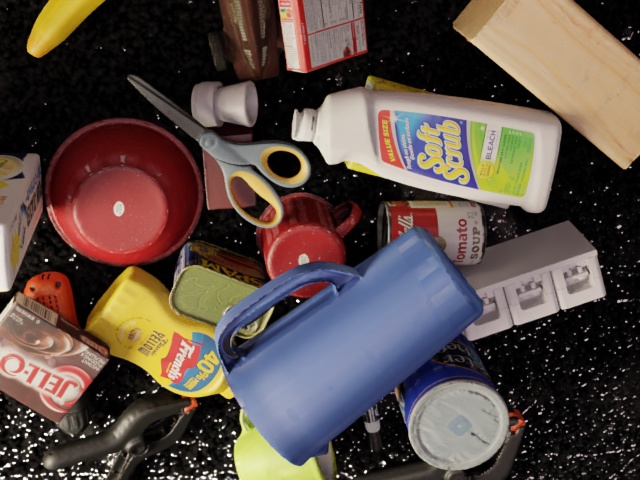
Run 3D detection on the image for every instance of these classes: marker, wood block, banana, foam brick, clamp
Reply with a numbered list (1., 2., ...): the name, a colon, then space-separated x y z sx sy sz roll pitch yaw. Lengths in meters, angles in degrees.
1. marker: 0.055 0.185 1.197 0.020 0.020 0.121 -11 112 -2
2. wood block: 0.241 -0.173 1.040 0.206 0.091 0.090 36 104 -18
3. banana: -0.193 -0.238 0.985 0.198 0.069 0.037 -25 141 16
4. foam brick: -0.090 -0.075 1.063 0.051 0.053 0.078 -4 112 -5
5. clamp: -0.204 0.225 1.168 0.171 0.039 0.120 -29 143 -3
6. clamp: 0.160 0.278 1.234 0.210 0.036 0.164 -38 111 8

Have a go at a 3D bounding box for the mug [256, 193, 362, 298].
1. mug: -0.007 0.001 1.086 0.117 0.081 0.093 -33 111 6

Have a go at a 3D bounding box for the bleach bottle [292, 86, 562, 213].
1. bleach bottle: 0.098 -0.089 1.023 0.250 0.068 0.103 6 109 -8

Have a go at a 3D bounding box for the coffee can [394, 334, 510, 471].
1. coffee can: 0.132 0.162 1.130 0.102 0.140 0.103 -2 111 -5

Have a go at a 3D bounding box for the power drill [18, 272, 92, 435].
1. power drill: -0.338 0.130 1.116 0.187 0.057 0.184 -7 109 -6

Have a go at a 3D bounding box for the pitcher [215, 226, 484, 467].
1. pitcher: 0.027 0.090 1.028 0.243 0.149 0.145 -38 70 5

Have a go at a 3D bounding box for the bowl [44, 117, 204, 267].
1. bowl: -0.197 -0.038 1.066 0.162 0.055 0.162 -2 111 -5

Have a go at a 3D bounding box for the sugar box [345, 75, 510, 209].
1. sugar box: 0.121 -0.098 1.081 0.176 0.048 0.093 14 108 -14

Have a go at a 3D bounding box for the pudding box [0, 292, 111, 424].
1. pudding box: -0.281 0.118 1.068 0.113 0.039 0.090 36 101 -16

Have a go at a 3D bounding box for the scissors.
1. scissors: -0.085 -0.100 1.017 0.096 0.016 0.201 -34 110 4

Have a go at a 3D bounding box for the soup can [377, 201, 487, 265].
1. soup can: 0.114 -0.007 1.103 0.102 0.068 0.068 0 111 -7

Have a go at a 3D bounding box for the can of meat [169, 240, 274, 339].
1. can of meat: -0.101 0.048 1.093 0.102 0.084 0.057 21 107 -13

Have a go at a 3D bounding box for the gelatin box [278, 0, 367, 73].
1. gelatin box: 0.004 -0.205 1.013 0.089 0.030 0.073 -26 118 -38

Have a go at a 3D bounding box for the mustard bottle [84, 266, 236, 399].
1. mustard bottle: -0.147 0.113 1.127 0.191 0.058 0.096 34 112 -18
